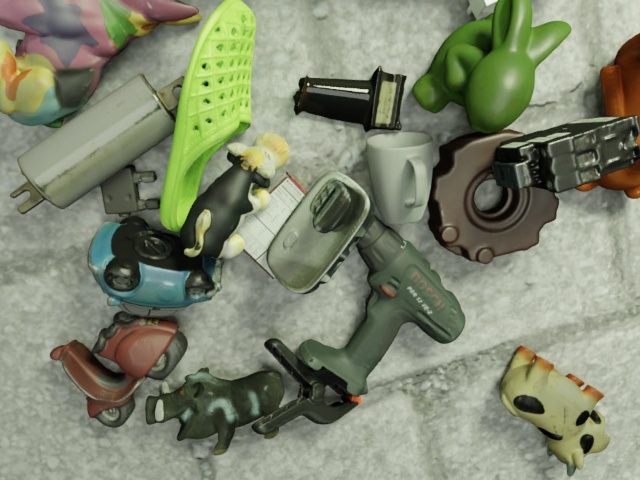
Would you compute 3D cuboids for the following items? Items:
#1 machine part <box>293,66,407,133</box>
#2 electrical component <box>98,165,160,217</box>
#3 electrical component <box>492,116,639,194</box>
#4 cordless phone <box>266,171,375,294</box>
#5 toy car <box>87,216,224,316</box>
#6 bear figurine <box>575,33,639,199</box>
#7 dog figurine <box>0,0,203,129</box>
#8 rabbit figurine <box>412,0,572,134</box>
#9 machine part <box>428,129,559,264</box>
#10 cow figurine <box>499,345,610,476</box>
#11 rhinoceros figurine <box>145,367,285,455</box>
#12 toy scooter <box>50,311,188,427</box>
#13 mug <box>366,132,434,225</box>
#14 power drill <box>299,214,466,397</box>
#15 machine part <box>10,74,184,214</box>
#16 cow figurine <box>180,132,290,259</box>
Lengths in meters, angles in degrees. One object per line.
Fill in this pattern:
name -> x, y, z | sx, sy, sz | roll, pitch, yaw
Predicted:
machine part -> 0.036, -0.174, 0.662 | 0.139, 0.039, 0.084 | 1, 113, -7
electrical component -> -0.251, -0.061, 0.676 | 0.094, 0.021, 0.063 | -4, 106, -4
electrical component -> 0.268, -0.095, 0.608 | 0.134, 0.115, 0.058 | -18, 100, -2
cordless phone -> -0.002, -0.002, 0.586 | 0.089, 0.184, 0.146 | 38, 97, -1
toy car -> -0.208, 0.045, 0.676 | 0.161, 0.109, 0.102 | 14, 128, -20
bear figurine -> 0.395, -0.146, 0.654 | 0.120, 0.132, 0.195 | 12, 98, -3
dog figurine -> -0.240, -0.223, 0.591 | 0.219, 0.108, 0.191 | -4, 105, -6
rabbit figurine -> 0.197, -0.179, 0.589 | 0.121, 0.170, 0.159 | 28, 119, -14
machine part -> 0.222, -0.057, 0.699 | 0.179, 0.056, 0.179 | -1, 104, -5
cow figurine -> 0.343, 0.253, 0.779 | 0.195, 0.085, 0.127 | 32, 94, -15
rhinoceros figurine -> -0.141, 0.227, 0.737 | 0.190, 0.073, 0.112 | -9, 107, -2
toy scooter -> -0.272, 0.156, 0.708 | 0.135, 0.075, 0.184 | 40, 103, -12
mug -> 0.106, -0.071, 0.664 | 0.081, 0.110, 0.107 | -14, 118, -16
power drill -> 0.063, 0.091, 0.721 | 0.232, 0.086, 0.207 | 38, 92, -11
machine part -> -0.253, -0.114, 0.622 | 0.243, 0.079, 0.079 | -37, 105, -3
cow figurine -> -0.101, -0.055, 0.622 | 0.068, 0.098, 0.167 | 33, 99, 9
